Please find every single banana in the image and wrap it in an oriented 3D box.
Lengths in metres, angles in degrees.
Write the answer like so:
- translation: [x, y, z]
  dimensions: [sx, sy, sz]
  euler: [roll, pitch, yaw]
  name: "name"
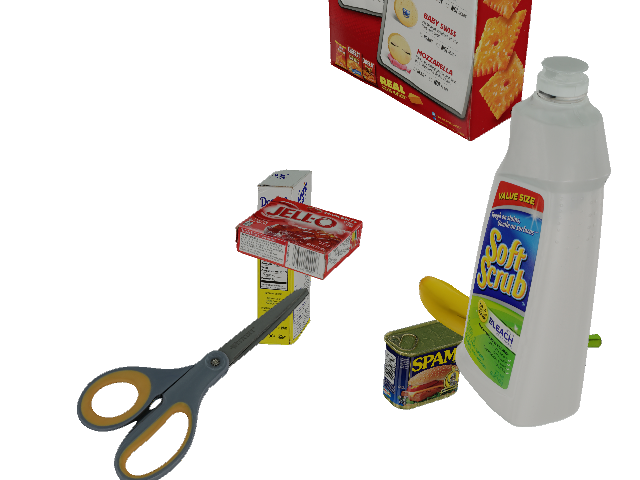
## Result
- translation: [0.158, 0.076, 0.997]
  dimensions: [0.198, 0.037, 0.069]
  euler: [21, 15, 37]
  name: "banana"

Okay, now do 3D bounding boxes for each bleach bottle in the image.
- translation: [0.144, -0.002, 0.714]
  dimensions: [0.068, 0.251, 0.103]
  euler: [-10, 31, -18]
  name: "bleach bottle"

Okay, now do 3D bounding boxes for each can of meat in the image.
- translation: [0.127, 0.155, 1.328]
  dimensions: [0.101, 0.084, 0.058]
  euler: [-12, 29, -27]
  name: "can of meat"

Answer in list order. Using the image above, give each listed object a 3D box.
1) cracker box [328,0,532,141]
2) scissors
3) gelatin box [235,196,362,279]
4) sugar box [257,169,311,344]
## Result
- translation: [0.083, -0.207, 0.819]
  dimensions: [0.072, 0.214, 0.164]
  euler: [-31, 48, -29]
  name: "cracker box"
- translation: [-0.098, 0.088, 0.784]
  dimensions: [0.096, 0.201, 0.016]
  euler: [28, -32, 11]
  name: "scissors"
- translation: [-0.019, -0.005, 0.934]
  dimensions: [0.089, 0.030, 0.073]
  euler: [18, 30, 22]
  name: "gelatin box"
- translation: [-0.039, 0.017, 1.159]
  dimensions: [0.048, 0.176, 0.093]
  euler: [2, 14, 12]
  name: "sugar box"
